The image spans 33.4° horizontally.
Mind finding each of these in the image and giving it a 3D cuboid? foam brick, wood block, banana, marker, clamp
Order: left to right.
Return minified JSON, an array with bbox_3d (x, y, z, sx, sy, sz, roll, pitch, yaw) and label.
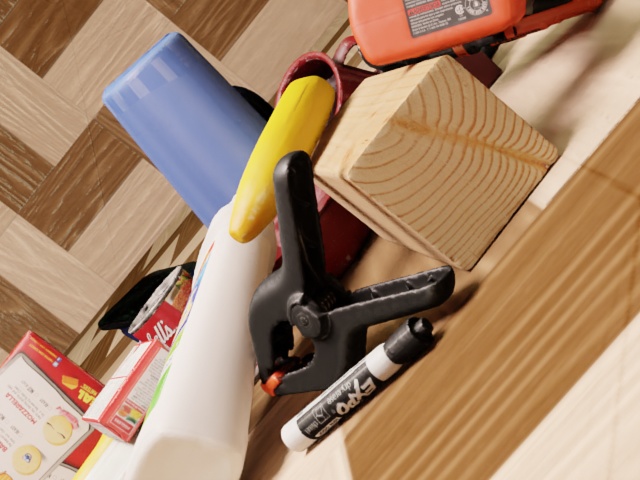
[{"bbox_3d":[-0.020,-0.069,0.743,0.197,0.037,0.070,-68,-1,-58],"label":"banana"},{"bbox_3d":[0.009,0.041,0.626,0.039,0.120,0.172,-33,-30,-39],"label":"clamp"},{"bbox_3d":[0.021,0.081,0.597,0.121,0.020,0.020,-45,12,32],"label":"marker"},{"bbox_3d":[0.058,-0.052,0.691,0.090,0.090,0.206,-51,10,-2],"label":"wood block"},{"bbox_3d":[0.100,-0.145,0.869,0.053,0.078,0.051,-48,10,8],"label":"foam brick"}]

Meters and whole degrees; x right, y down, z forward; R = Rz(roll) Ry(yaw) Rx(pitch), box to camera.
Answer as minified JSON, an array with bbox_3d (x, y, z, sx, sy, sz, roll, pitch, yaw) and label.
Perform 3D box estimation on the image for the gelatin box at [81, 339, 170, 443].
[{"bbox_3d":[-0.141,0.114,0.803,0.073,0.030,0.089,-56,11,-18],"label":"gelatin box"}]

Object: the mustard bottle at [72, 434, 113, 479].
[{"bbox_3d":[-0.194,0.233,0.869,0.191,0.058,0.096,-56,-9,-19],"label":"mustard bottle"}]

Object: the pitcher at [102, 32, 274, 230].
[{"bbox_3d":[-0.106,-0.101,1.128,0.145,0.242,0.149,-41,14,1],"label":"pitcher"}]

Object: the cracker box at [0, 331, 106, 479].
[{"bbox_3d":[-0.262,0.213,0.953,0.213,0.164,0.072,-54,8,-14],"label":"cracker box"}]

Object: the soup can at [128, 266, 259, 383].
[{"bbox_3d":[-0.095,0.078,0.866,0.068,0.102,0.068,-49,11,12],"label":"soup can"}]

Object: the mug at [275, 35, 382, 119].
[{"bbox_3d":[0.023,-0.125,0.943,0.093,0.081,0.117,39,115,46],"label":"mug"}]

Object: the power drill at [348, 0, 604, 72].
[{"bbox_3d":[0.086,-0.151,0.706,0.185,0.057,0.187,-16,5,25],"label":"power drill"}]

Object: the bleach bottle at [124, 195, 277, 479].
[{"bbox_3d":[-0.071,0.063,0.744,0.250,0.068,0.103,-81,12,-47],"label":"bleach bottle"}]

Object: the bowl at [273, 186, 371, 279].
[{"bbox_3d":[-0.006,0.001,0.880,0.162,0.055,0.162,-49,11,12],"label":"bowl"}]
